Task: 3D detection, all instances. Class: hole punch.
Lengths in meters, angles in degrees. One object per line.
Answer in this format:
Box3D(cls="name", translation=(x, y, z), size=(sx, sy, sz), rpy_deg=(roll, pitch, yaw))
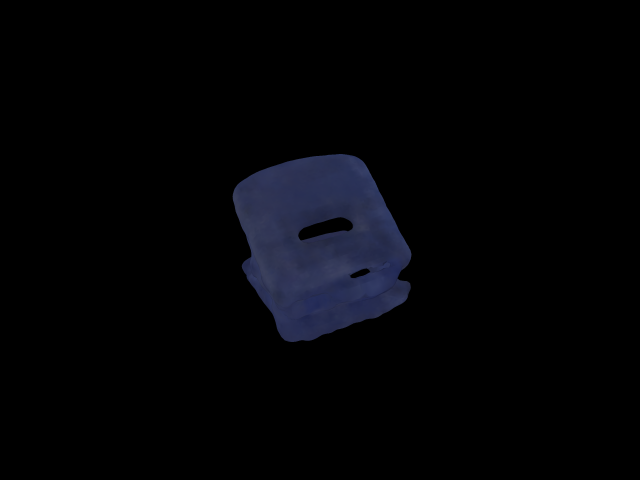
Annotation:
Box3D(cls="hole punch", translation=(0.004, 0.001, 0.400), size=(0.109, 0.091, 0.100), rpy_deg=(-17, 41, -21))
